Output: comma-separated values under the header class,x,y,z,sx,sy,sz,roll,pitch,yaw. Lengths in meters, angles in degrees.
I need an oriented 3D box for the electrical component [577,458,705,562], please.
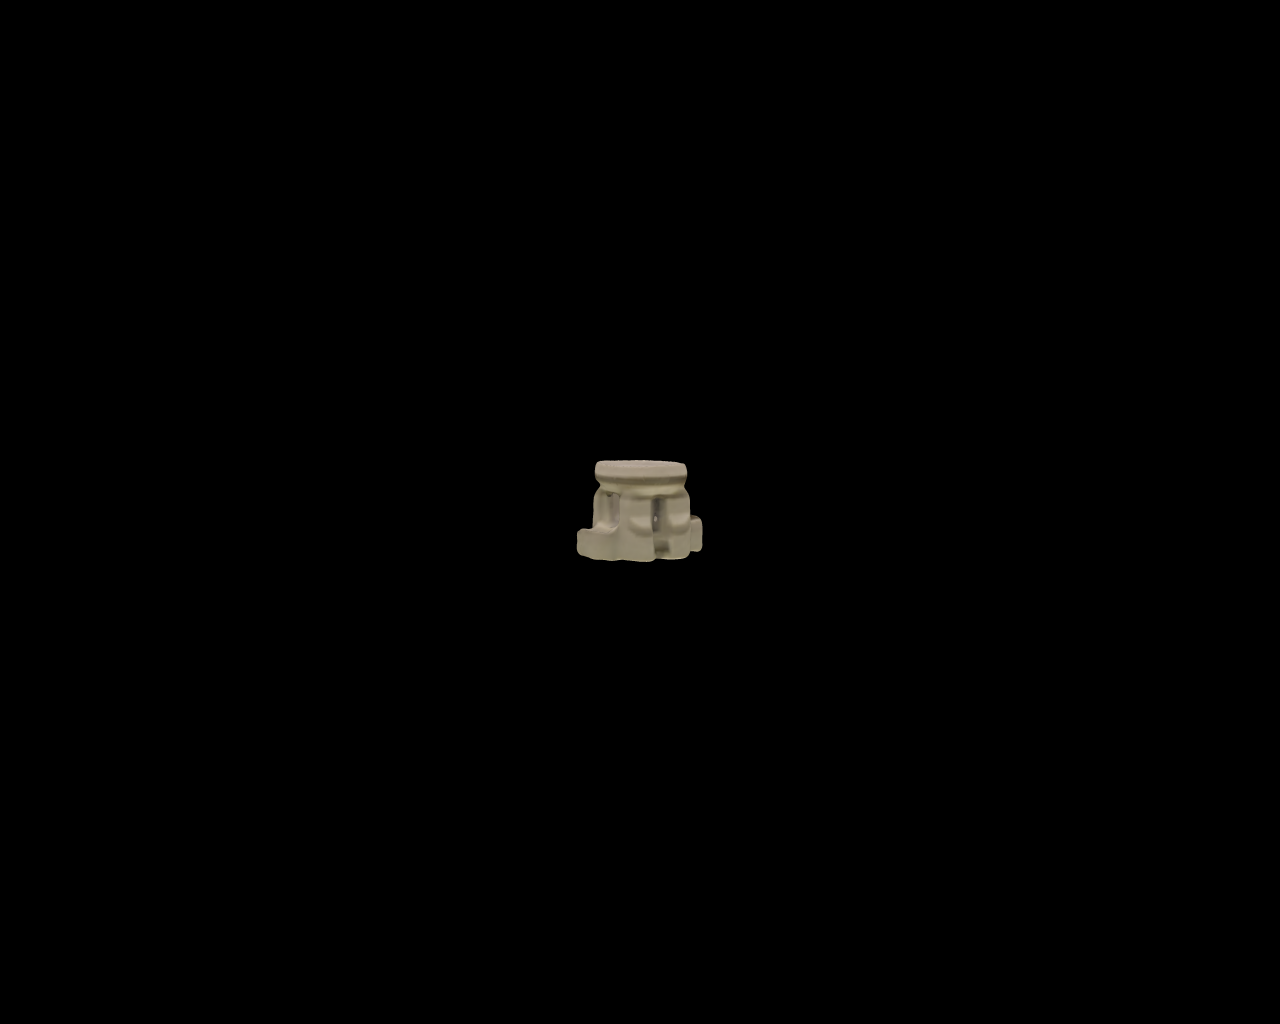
class,x,y,z,sx,sy,sz,roll,pitch,yaw
electrical component,0.001,-0.003,0.650,0.078,0.057,0.058,-4,8,-29
